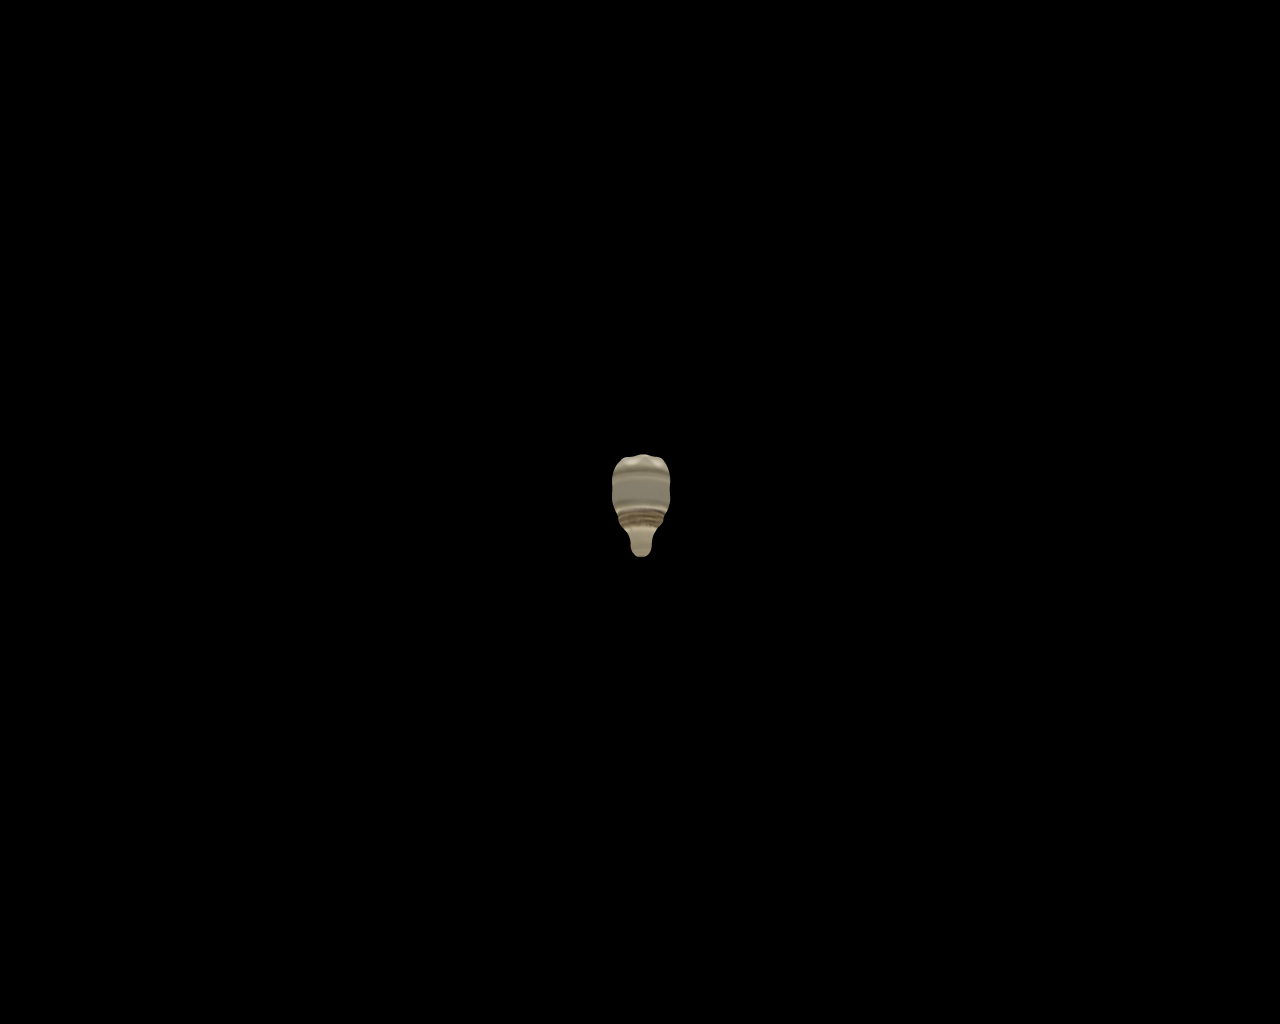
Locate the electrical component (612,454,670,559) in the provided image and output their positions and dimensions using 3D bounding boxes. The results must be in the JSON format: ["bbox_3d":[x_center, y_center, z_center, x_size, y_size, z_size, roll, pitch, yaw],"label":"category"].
[{"bbox_3d":[0.001,-0.003,0.650,0.035,0.061,0.035,0,-11,0],"label":"electrical component"}]
